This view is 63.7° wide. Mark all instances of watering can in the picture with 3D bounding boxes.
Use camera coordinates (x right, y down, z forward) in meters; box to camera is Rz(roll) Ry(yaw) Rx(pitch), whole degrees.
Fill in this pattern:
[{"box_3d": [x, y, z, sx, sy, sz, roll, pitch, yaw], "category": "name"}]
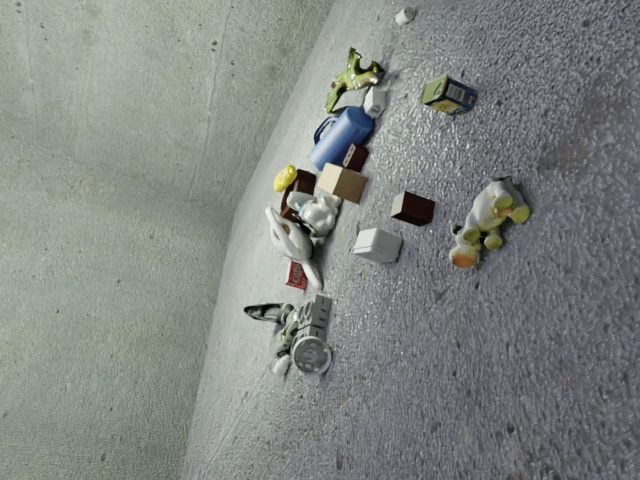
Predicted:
[{"box_3d": [-0.077, 0.035, 1.758, 0.104, 0.351, 0.222, -36, -16, 6], "category": "watering can"}]

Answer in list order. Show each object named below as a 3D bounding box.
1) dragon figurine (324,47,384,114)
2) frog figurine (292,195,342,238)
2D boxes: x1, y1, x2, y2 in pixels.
[{"box_3d": [0.104, -0.541, 1.827, 0.121, 0.239, 0.419, 30, 26, -19], "category": "dragon figurine"}, {"box_3d": [0.005, -0.089, 1.759, 0.161, 0.120, 0.139, -41, 40, -17], "category": "frog figurine"}]
